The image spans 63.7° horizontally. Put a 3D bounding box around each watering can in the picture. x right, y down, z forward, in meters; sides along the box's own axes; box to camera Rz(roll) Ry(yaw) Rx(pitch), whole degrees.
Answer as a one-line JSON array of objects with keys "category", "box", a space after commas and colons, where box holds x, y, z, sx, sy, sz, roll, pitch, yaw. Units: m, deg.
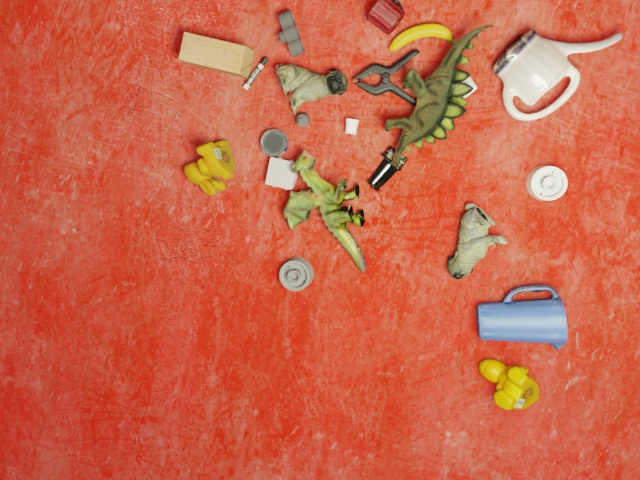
[{"category": "watering can", "box": [0.641, -0.500, 1.443, 0.345, 0.225, 0.104, -45, -4, 12]}]

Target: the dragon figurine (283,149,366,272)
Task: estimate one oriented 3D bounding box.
[{"category": "dragon figurine", "box": [0.005, -0.081, 1.609, 0.242, 0.405, 0.124, -3, 17, 20]}]
